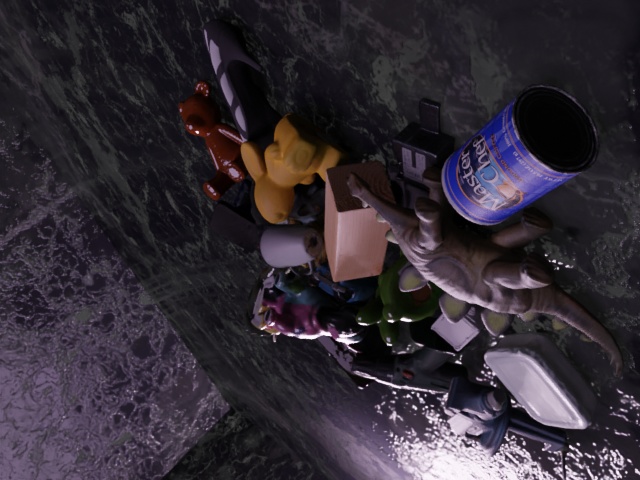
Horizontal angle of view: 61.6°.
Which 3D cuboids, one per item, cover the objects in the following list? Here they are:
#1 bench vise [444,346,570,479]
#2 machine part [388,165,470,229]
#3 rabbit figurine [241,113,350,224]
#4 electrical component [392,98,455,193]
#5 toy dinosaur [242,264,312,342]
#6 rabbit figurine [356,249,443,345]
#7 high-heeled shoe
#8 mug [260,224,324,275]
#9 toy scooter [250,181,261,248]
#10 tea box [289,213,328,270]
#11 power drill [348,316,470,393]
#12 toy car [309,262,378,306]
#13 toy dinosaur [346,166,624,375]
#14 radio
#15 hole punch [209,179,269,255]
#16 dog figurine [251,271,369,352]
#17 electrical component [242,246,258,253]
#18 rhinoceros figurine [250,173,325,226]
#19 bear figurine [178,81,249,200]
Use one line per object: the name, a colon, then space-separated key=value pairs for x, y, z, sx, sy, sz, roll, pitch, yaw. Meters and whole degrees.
bench vise: x=0.342 y=0.327 z=0.975 sx=0.241 sy=0.129 sz=0.223 roll=20 pitch=139 yaw=7
machine part: x=0.157 y=-0.059 z=0.794 sx=0.139 sy=0.039 sz=0.084 roll=32 pitch=145 yaw=31
rabbit figurine: x=-0.063 y=-0.114 z=0.885 sx=0.163 sy=0.122 sz=0.173 roll=41 pitch=118 yaw=30
electrical component: x=0.140 y=-0.124 z=0.719 sx=0.075 sy=0.048 sz=0.119 roll=30 pitch=151 yaw=29
toy dinosaur: x=-0.111 y=0.140 z=1.249 sx=0.131 sy=0.192 sz=0.404 roll=34 pitch=171 yaw=9
rabbit figurine: x=0.145 y=0.104 z=0.941 sx=0.121 sy=0.159 sz=0.170 roll=36 pitch=169 yaw=0
high-heeled shoe: x=-0.143 y=-0.250 z=0.933 sx=0.145 sy=0.086 sz=0.248 roll=39 pitch=149 yaw=24
mug: x=-0.043 y=0.020 z=0.999 sx=0.107 sy=0.081 sz=0.109 roll=-6 pitch=114 yaw=47
toy scooter: x=-0.102 y=-0.039 z=1.169 sx=0.135 sy=0.075 sz=0.183 roll=21 pitch=139 yaw=40
tea box: x=-0.002 y=-0.003 z=1.072 sx=0.098 sy=0.068 sz=0.169 roll=35 pitch=152 yaw=24
power drill: x=0.181 y=0.222 z=1.023 sx=0.232 sy=0.086 sz=0.207 roll=13 pitch=133 yaw=2
toy car: x=0.057 y=0.061 z=1.026 sx=0.109 sy=0.103 sz=0.161 roll=30 pitch=-176 yaw=32
toy dinosaur: x=0.233 y=0.043 z=0.728 sx=0.472 sy=0.105 sz=0.198 roll=31 pitch=148 yaw=6
radio: x=0.058 y=0.195 z=1.175 sx=0.073 sy=0.131 sz=0.229 roll=-36 pitch=98 yaw=26
hole punch: x=-0.148 y=-0.047 z=1.090 sx=0.116 sy=0.092 sz=0.142 roll=36 pitch=142 yaw=-3
dog figurine: x=-0.008 y=0.150 z=1.048 sx=0.219 sy=0.108 sz=0.191 roll=21 pitch=162 yaw=-16
electrical component: x=-0.193 y=-0.013 z=1.375 sx=0.102 sy=0.045 sz=0.078 roll=54 pitch=-179 yaw=-9
rhinoceros figurine: x=-0.040 y=-0.076 z=0.961 sx=0.190 sy=0.112 sz=0.073 roll=-13 pitch=152 yaw=21
bear figurine: x=-0.213 y=-0.199 z=1.057 sx=0.120 sy=0.132 sz=0.195 roll=-27 pitch=110 yaw=37
